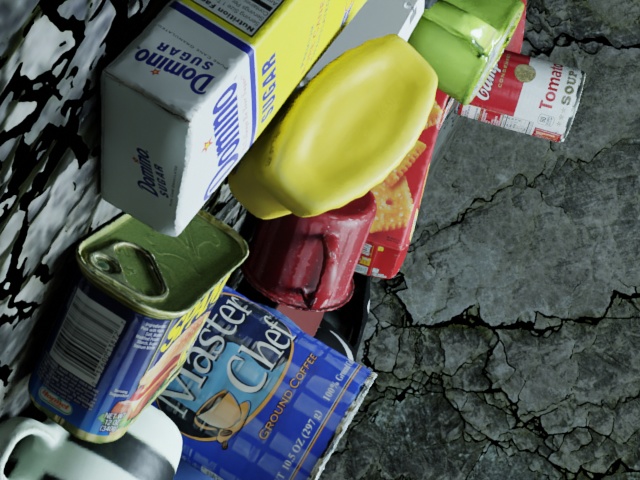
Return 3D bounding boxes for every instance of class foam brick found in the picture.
[{"bbox_3d":[-0.038,0.062,0.834,0.053,0.051,0.078,-14,-155,26],"label":"foam brick"}]

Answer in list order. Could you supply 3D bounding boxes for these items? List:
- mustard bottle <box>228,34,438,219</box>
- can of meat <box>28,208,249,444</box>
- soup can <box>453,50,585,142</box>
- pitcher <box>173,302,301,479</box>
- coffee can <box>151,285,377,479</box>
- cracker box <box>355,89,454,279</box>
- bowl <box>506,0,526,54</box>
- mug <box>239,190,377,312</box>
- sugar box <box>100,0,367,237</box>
[{"bbox_3d":[-0.007,-0.054,0.587,0.096,0.058,0.192,-50,-169,-10],"label":"mustard bottle"},{"bbox_3d":[-0.088,0.036,0.509,0.084,0.057,0.102,-61,174,26],"label":"can of meat"},{"bbox_3d":[0.178,-0.132,0.955,0.068,0.102,0.068,17,89,-83],"label":"soup can"},{"bbox_3d":[-0.100,0.161,0.720,0.242,0.145,0.149,-48,154,-47],"label":"pitcher"},{"bbox_3d":[-0.052,0.087,0.627,0.102,0.140,0.103,-58,173,-12],"label":"coffee can"},{"bbox_3d":[0.073,-0.081,0.992,0.164,0.072,0.213,90,19,-78],"label":"cracker box"},{"bbox_3d":[0.168,-0.219,1.048,0.162,0.055,0.162,5,88,-89],"label":"bowl"},{"bbox_3d":[-0.005,0.001,0.794,0.117,0.093,0.082,-100,-155,-54],"label":"mug"},{"bbox_3d":[-0.026,-0.091,0.460,0.176,0.048,0.093,-58,174,-29],"label":"sugar box"}]
